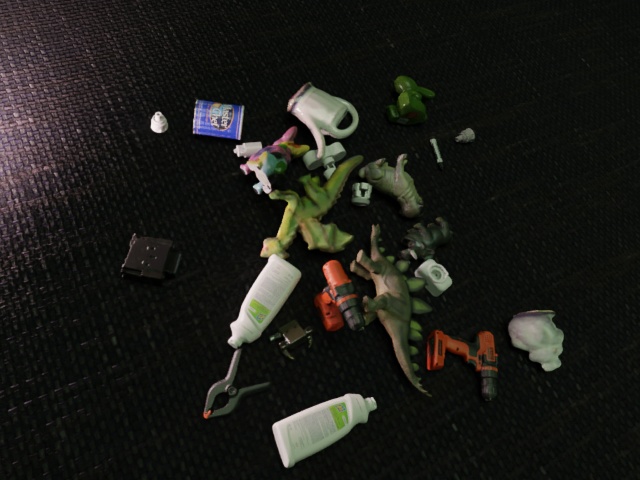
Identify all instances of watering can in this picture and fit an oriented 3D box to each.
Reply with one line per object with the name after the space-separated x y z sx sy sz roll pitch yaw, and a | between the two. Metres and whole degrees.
-0.004 -0.381 1.608 0.225 0.102 0.355 31 41 3 | watering can

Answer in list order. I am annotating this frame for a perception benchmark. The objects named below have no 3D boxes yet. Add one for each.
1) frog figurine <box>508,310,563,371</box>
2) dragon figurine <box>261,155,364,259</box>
0.591 0.276 1.404 0.137 0.121 0.162 -10 70 18 | frog figurine
0.004 -0.073 1.455 0.413 0.120 0.245 -27 78 -15 | dragon figurine
